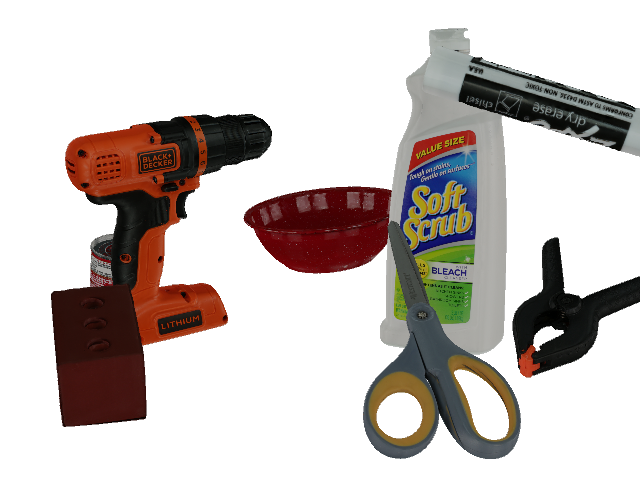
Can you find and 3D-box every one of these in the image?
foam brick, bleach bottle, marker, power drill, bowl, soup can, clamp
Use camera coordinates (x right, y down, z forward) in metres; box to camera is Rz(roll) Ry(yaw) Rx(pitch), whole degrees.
[{"bbox_3d":[-0.141,0.072,0.675,0.053,0.051,0.078,-5,33,-15],"label":"foam brick"},{"bbox_3d":[0.096,-0.040,0.846,0.103,0.251,0.068,4,14,26],"label":"bleach bottle"},{"bbox_3d":[0.098,-0.048,0.404,0.121,0.020,0.020,19,4,12],"label":"marker"},{"bbox_3d":[-0.123,-0.014,0.918,0.184,0.188,0.057,-12,21,-29],"label":"power drill"},{"bbox_3d":[0.007,-0.008,1.056,0.162,0.055,0.162,-6,16,2],"label":"bowl"},{"bbox_3d":[-0.205,0.052,1.103,0.068,0.102,0.068,6,21,-2],"label":"soup can"},{"bbox_3d":[0.233,0.062,1.037,0.171,0.039,0.120,-36,43,-29],"label":"clamp"}]

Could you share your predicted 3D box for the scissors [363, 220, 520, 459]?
[{"bbox_3d":[0.048,0.060,0.649,0.096,0.016,0.202,-18,43,-16],"label":"scissors"}]
